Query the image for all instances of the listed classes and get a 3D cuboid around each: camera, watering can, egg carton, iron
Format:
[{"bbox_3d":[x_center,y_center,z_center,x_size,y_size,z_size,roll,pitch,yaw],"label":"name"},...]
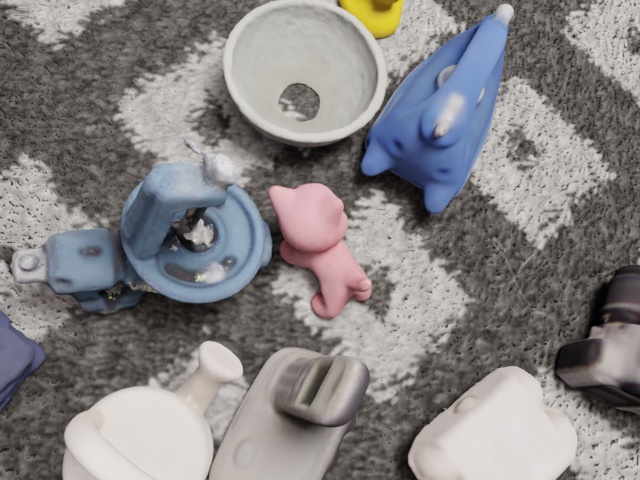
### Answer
[{"bbox_3d":[0.332,0.101,0.566,0.143,0.100,0.137,24,70,-2],"label":"camera"},{"bbox_3d":[-0.128,0.152,0.420,0.101,0.194,0.173,19,71,-3],"label":"watering can"},{"bbox_3d":[0.158,0.190,0.524,0.150,0.069,0.107,-35,81,-18],"label":"egg carton"},{"bbox_3d":[0.147,-0.164,0.595,0.118,0.141,0.258,30,70,0],"label":"iron"}]

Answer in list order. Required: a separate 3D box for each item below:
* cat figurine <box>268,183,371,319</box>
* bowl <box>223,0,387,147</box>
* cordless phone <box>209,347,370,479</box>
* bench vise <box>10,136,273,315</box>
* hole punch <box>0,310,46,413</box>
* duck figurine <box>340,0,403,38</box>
[{"bbox_3d":[0.005,0.002,0.530,0.067,0.117,0.128,-32,81,-17],"label":"cat figurine"},{"bbox_3d":[-0.018,-0.162,0.601,0.167,0.074,0.167,3,72,-9],"label":"bowl"},{"bbox_3d":[-0.021,0.152,0.443,0.094,0.185,0.148,26,70,-1],"label":"cordless phone"},{"bbox_3d":[-0.131,0.006,0.451,0.208,0.219,0.121,-29,80,-17],"label":"bench vise"},{"bbox_3d":[-0.299,0.095,0.462,0.108,0.091,0.101,34,70,2],"label":"hole punch"},{"bbox_3d":[0.065,-0.298,0.652,0.077,0.086,0.104,-12,75,-13],"label":"duck figurine"}]
